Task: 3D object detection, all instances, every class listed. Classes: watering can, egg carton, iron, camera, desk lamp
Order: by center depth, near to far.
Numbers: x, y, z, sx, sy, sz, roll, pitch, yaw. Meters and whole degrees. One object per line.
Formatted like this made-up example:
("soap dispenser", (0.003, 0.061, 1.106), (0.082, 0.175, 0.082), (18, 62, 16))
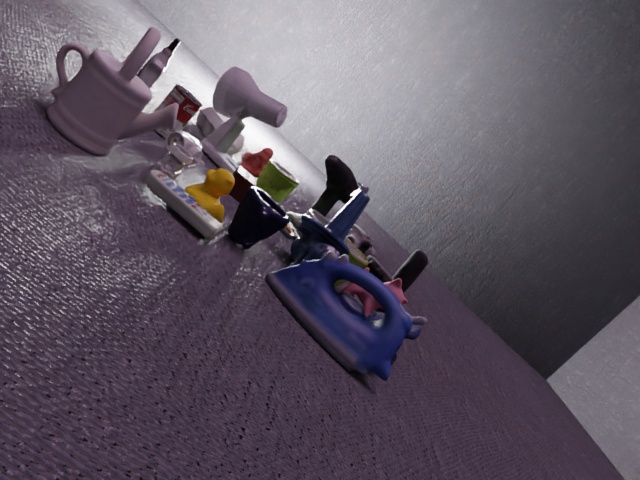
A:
("watering can", (-0.286, -0.222, 0.829), (0.174, 0.194, 0.100), (33, 14, -46))
("iron", (0.046, 0.103, 0.949), (0.258, 0.141, 0.119), (44, 10, 1))
("desk lamp", (-0.192, -0.283, 1.388), (0.203, 0.213, 0.118), (45, 10, 11))
("egg carton", (-0.269, -0.294, 1.550), (0.150, 0.069, 0.108), (51, 12, 35))
("camera", (0.081, -0.001, 1.624), (0.136, 0.100, 0.144), (50, 12, 31))

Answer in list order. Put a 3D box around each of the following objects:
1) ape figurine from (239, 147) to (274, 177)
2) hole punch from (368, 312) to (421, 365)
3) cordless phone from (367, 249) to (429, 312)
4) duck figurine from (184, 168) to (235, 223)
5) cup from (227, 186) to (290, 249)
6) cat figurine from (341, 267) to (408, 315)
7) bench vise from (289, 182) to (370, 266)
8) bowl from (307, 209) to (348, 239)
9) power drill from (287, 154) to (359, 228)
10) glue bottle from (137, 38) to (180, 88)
("ape figurine", (-0.166, -0.220, 1.581), (0.077, 0.092, 0.076), (47, 10, 18))
("hole punch", (0.137, 0.180, 1.135), (0.101, 0.091, 0.109), (45, 10, 10))
("cordless phone", (0.183, 0.079, 1.455), (0.094, 0.185, 0.147), (30, 16, -53))
("duck figurine", (-0.180, -0.081, 0.975), (0.078, 0.086, 0.104), (34, 14, -43))
("cup", (-0.115, -0.028, 0.989), (0.092, 0.095, 0.117), (42, 10, -10))
("cat figurine", (0.131, 0.119, 1.284), (0.128, 0.117, 0.067), (44, 10, 3))
("bench vise", (0.034, -0.005, 1.116), (0.122, 0.219, 0.207), (37, 12, -34))
("bowl", (0.013, 0.005, 1.410), (0.168, 0.074, 0.167), (42, 10, -9))
("power drill", (0.013, -0.111, 1.505), (0.075, 0.208, 0.230), (48, 11, 24))
("glue bottle", (-0.340, -0.339, 1.157), (0.037, 0.173, 0.078), (38, 11, -28))
